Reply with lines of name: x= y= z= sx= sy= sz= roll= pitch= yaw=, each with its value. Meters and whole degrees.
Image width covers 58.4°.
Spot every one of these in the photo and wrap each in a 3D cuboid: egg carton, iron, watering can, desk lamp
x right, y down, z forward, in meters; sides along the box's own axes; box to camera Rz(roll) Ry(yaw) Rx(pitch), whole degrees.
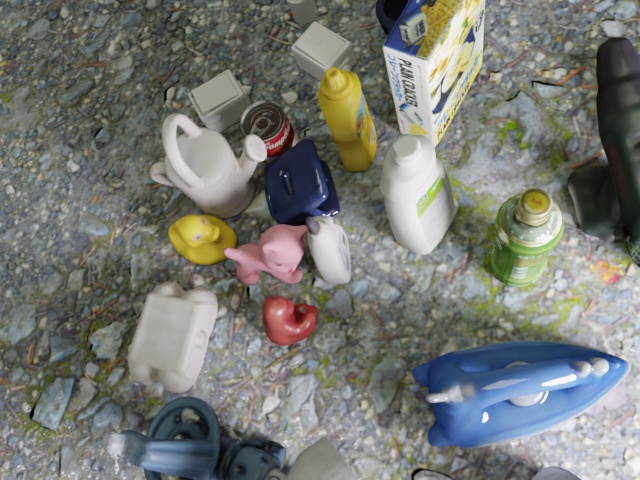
egg carton: x=-0.206 y=0.136 z=0.813 sx=0.107 sy=0.069 sz=0.150 roll=8 pitch=74 yaw=16
iron: x=0.238 y=0.163 z=0.657 sx=0.258 sy=0.142 sz=0.118 roll=-15 pitch=69 yaw=8
watering can: x=-0.163 y=-0.114 z=0.821 sx=0.173 sy=0.194 sz=0.101 roll=-29 pitch=67 yaw=3
desk lamp: x=-0.022 y=0.318 z=0.628 sx=0.203 sy=0.214 sz=0.117 roll=-37 pitch=67 yaw=-1

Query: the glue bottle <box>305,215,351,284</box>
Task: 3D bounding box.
glue bottle: x=0.007 y=0.003 z=0.751 sx=0.037 sy=0.173 sz=0.078 roll=-6 pitch=70 yaw=12

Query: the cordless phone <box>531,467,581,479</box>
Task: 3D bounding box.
cordless phone: x=0.238 y=0.312 z=0.582 sx=0.094 sy=0.185 sz=0.148 roll=36 pitch=83 yaw=22

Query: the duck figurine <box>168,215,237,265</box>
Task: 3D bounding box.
duck figurine: x=-0.184 y=-0.010 z=0.849 sx=0.104 sy=0.086 sz=0.077 roll=10 pitch=74 yaw=17

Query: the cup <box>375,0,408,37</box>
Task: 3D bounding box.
cup: x=0.131 y=-0.320 z=0.873 sx=0.091 sy=0.095 sz=0.118 roll=17 pitch=76 yaw=19

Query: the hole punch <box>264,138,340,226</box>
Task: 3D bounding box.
hole punch: x=-0.033 y=-0.076 z=0.832 sx=0.101 sy=0.091 sz=0.108 roll=-19 pitch=68 yaw=7

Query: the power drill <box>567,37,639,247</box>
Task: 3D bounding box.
power drill: x=0.355 y=-0.090 z=0.678 sx=0.075 sy=0.209 sz=0.229 roll=-12 pitch=69 yaw=10

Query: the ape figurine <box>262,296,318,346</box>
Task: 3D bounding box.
ape figurine: x=-0.049 y=0.102 z=0.774 sx=0.077 sy=0.092 sz=0.076 roll=42 pitch=85 yaw=22

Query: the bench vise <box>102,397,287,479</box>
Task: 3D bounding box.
bench vise: x=-0.139 y=0.246 z=0.678 sx=0.207 sy=0.220 sz=0.121 roll=-5 pitch=70 yaw=12

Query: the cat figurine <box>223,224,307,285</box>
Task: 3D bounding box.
cat figurine: x=-0.071 y=0.016 z=0.795 sx=0.127 sy=0.118 sz=0.067 roll=-4 pitch=71 yaw=12
